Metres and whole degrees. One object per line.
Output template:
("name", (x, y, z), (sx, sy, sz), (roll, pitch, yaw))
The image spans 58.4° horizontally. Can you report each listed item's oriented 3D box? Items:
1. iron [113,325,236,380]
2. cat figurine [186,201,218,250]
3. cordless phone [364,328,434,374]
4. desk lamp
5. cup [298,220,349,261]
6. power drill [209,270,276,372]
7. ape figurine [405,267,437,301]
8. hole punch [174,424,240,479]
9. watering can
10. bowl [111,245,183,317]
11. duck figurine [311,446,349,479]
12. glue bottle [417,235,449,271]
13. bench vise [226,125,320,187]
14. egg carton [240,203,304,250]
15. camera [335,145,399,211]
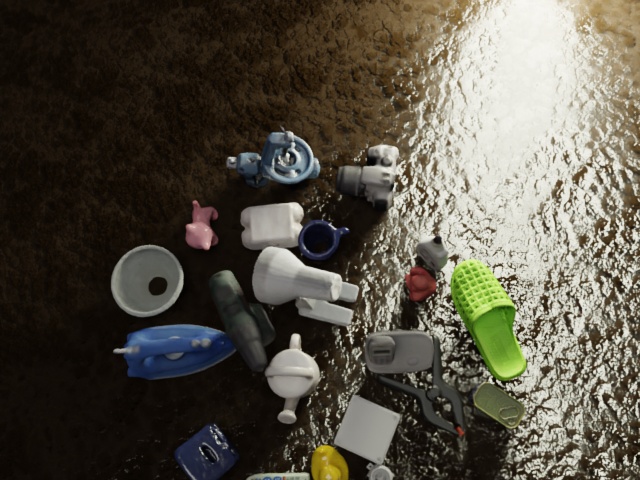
("iron", (-0.310, 0.235, 1.250), (0.258, 0.141, 0.118), (-8, 75, 3))
("cat figurine", (-0.279, -0.029, 1.328), (0.067, 0.118, 0.128), (-8, 75, 3))
("cordless phone", (0.165, 0.227, 1.189), (0.147, 0.185, 0.094), (-6, 75, 3))
("desk lamp", (-0.026, 0.100, 1.223), (0.203, 0.213, 0.118), (13, 77, 8))
("cup", (0.012, 0.005, 1.306), (0.117, 0.095, 0.091), (-20, 75, 0))
("power drill", (-0.156, 0.179, 1.217), (0.075, 0.208, 0.229), (-30, 75, -3))
("ape figurine", (0.221, 0.097, 1.266), (0.076, 0.092, 0.078), (20, 78, 10))
("hole punch", (-0.239, 0.456, 1.213), (0.101, 0.091, 0.108), (-42, 76, -6))
("watering can", (-0.057, 0.286, 1.188), (0.101, 0.194, 0.173), (-18, 75, 0))
("bowl", (-0.389, 0.100, 1.326), (0.167, 0.075, 0.167), (-1, 75, 5))
("duck figurine", (0.018, 0.482, 1.187), (0.077, 0.086, 0.104), (-23, 75, -1))
("glue bottle", (0.249, 0.017, 1.242), (0.037, 0.173, 0.078), (-38, 75, -5))
("bench vise", (-0.111, -0.178, 1.299), (0.207, 0.220, 0.121), (-20, 75, 0))
("egg carton", (-0.110, -0.031, 1.339), (0.150, 0.069, 0.107), (-6, 75, 3))
("camera", (0.109, -0.153, 1.336), (0.136, 0.101, 0.143), (7, 76, 7))
